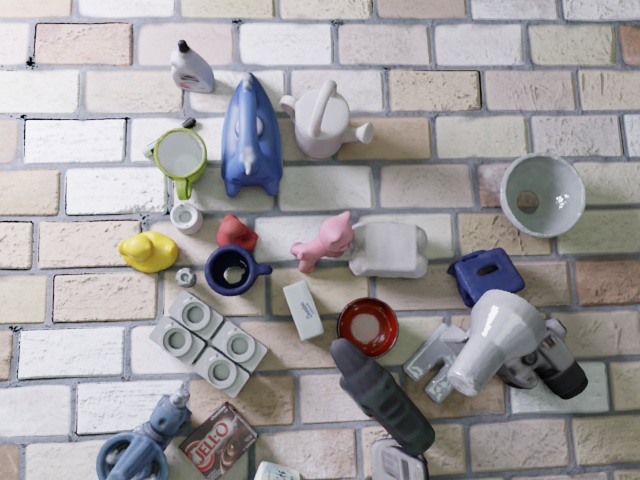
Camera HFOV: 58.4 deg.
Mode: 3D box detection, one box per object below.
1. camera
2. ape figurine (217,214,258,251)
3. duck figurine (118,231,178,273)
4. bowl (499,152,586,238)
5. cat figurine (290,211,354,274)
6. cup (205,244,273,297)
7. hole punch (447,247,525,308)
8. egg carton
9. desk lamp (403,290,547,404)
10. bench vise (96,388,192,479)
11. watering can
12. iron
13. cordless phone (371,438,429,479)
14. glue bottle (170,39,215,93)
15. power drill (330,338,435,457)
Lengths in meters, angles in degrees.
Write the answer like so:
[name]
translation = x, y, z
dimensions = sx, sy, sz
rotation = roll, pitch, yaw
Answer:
[camera]
translation = 0.415, 0.233, 1.047
dimensions = 0.143, 0.100, 0.137
rotation = -38, 86, -8
[ape figurine]
translation = -0.155, -0.013, 1.048
dimensions = 0.076, 0.092, 0.078
rotation = -20, 83, -7
[duck figurine]
translation = -0.313, 0.018, 1.036
dimensions = 0.104, 0.086, 0.077
rotation = 2, 81, -3
[bowl]
translation = 0.418, -0.081, 1.108
dimensions = 0.167, 0.074, 0.167
rotation = 1, 81, -4
[cat figurine]
translation = 0.010, 0.004, 1.045
dimensions = 0.128, 0.117, 0.067
rotation = -31, 84, -8
[cup]
translation = -0.144, 0.058, 1.037
dimensions = 0.118, 0.095, 0.092
rotation = -2, 82, -4
[hole punch]
translation = 0.309, 0.068, 1.070
dimensions = 0.109, 0.091, 0.101
rotation = -20, 83, -7
[egg carton]
translation = 0.128, 0.018, 1.075
dimensions = 0.150, 0.069, 0.107
rotation = 1, 81, -4
[desk lamp]
translation = 0.265, 0.192, 0.986
dimensions = 0.118, 0.213, 0.203
rotation = 44, 81, 3
[bench vise]
translation = -0.295, 0.334, 0.922
dimensions = 0.121, 0.219, 0.207
rotation = 16, 81, -1
[watering can]
translation = 0.012, -0.223, 1.040
dimensions = 0.173, 0.194, 0.101
rotation = 2, 81, -3
[iron]
translation = -0.131, -0.214, 1.055
dimensions = 0.118, 0.141, 0.258
rotation = -3, 82, -4
[cordless phone]
translation = 0.145, 0.416, 0.958
dimensions = 0.094, 0.185, 0.147
rotation = -7, 82, -5
[glue bottle]
translation = -0.240, -0.322, 1.048
dimensions = 0.078, 0.173, 0.037
rotation = 5, 81, -3
[power drill]
translation = 0.091, 0.256, 0.967
dimensions = 0.076, 0.208, 0.229
rotation = -43, 86, -9
